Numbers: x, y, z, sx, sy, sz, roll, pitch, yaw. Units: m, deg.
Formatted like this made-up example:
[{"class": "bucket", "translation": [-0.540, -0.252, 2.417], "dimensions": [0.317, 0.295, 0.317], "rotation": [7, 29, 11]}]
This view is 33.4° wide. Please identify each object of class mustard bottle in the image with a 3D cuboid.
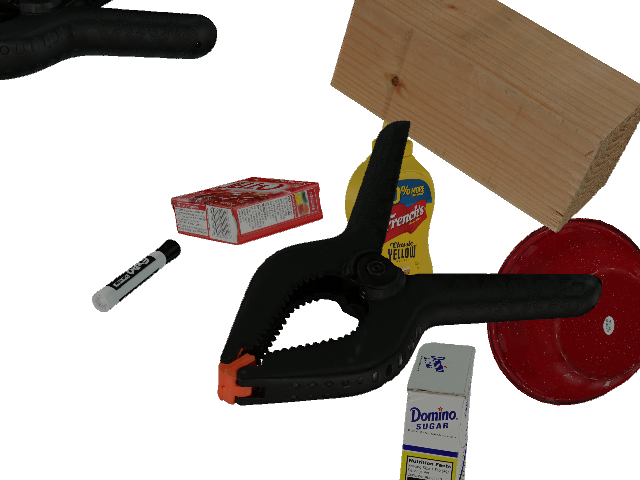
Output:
[{"class": "mustard bottle", "translation": [0.071, -0.026, 1.079], "dimensions": [0.096, 0.192, 0.058], "rotation": [-8, 17, -27]}]

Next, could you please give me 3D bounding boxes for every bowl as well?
[{"class": "bowl", "translation": [0.221, 0.064, 0.879], "dimensions": [0.162, 0.162, 0.055], "rotation": [0, 7, -17]}]

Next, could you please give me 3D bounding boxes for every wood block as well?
[{"class": "wood block", "translation": [0.121, -0.111, 0.783], "dimensions": [0.206, 0.091, 0.090], "rotation": [36, 46, 19]}]

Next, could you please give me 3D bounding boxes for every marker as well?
[{"class": "marker", "translation": [-0.164, 0.030, 0.973], "dimensions": [0.020, 0.020, 0.121], "rotation": [0, 24, 29]}]

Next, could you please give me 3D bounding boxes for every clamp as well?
[{"class": "clamp", "translation": [0.025, 0.017, 0.578], "dimensions": [0.209, 0.165, 0.036], "rotation": [-25, -33, -24]}, {"class": "clamp", "translation": [-0.157, -0.126, 0.603], "dimensions": [0.171, 0.039, 0.120], "rotation": [-10, 31, -27]}]

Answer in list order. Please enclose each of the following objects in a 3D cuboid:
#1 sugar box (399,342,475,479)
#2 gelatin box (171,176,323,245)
[{"class": "sugar box", "translation": [0.077, 0.168, 0.744], "dimensions": [0.048, 0.176, 0.093], "rotation": [4, 15, 11]}, {"class": "gelatin box", "translation": [-0.053, -0.023, 0.759], "dimensions": [0.073, 0.030, 0.089], "rotation": [-17, 16, -33]}]
